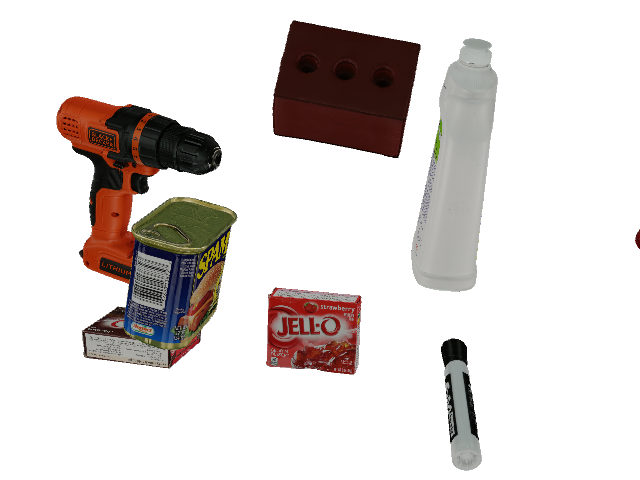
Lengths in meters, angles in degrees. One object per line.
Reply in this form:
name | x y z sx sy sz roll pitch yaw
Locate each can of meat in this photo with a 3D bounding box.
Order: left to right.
can of meat | -0.106 0.024 0.802 0.057 0.084 0.102 15 21 9

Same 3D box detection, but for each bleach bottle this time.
bleach bottle | 0.141 -0.079 1.090 0.068 0.251 0.102 4 30 -2

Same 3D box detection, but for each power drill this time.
power drill | -0.181 -0.045 1.080 0.185 0.188 0.057 18 32 24

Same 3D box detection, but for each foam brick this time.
foam brick | 0.015 -0.088 0.624 0.078 0.053 0.051 11 -19 5

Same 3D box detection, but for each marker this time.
marker | 0.095 0.107 0.726 0.020 0.020 0.121 0 32 3

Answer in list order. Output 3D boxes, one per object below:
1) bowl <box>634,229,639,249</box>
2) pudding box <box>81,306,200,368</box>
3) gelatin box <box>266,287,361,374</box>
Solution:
bowl | 0.410 0.025 1.111 0.162 0.055 0.162 -3 22 1
pudding box | -0.209 0.113 1.253 0.114 0.039 0.090 3 15 17
gelatin box | -0.007 0.087 1.029 0.089 0.073 0.030 5 15 10
